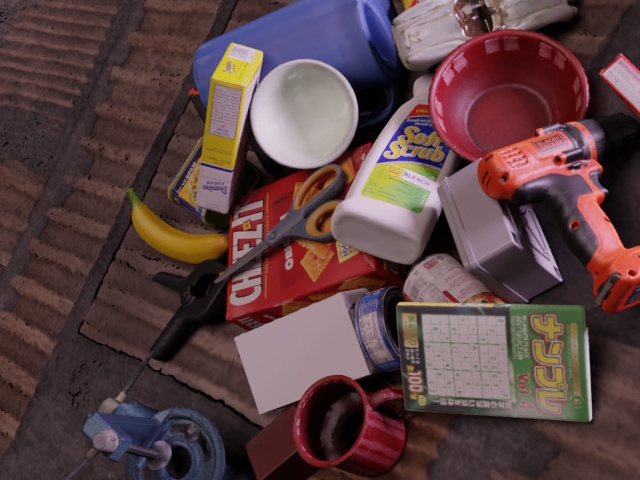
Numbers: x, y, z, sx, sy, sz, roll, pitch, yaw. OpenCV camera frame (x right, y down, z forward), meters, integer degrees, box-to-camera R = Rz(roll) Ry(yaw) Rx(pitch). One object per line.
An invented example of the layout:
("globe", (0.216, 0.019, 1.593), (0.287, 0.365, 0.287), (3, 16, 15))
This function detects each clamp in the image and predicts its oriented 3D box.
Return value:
("clamp", (-0.159, 0.064, 1.325), (0.172, 0.039, 0.120), (-34, 55, 31))
("clamp", (-0.088, -0.185, 1.400), (0.210, 0.036, 0.164), (25, 84, 41))

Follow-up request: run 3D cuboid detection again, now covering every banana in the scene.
("banana", (-0.183, -0.004, 1.371), (0.198, 0.069, 0.037), (24, 52, 34))

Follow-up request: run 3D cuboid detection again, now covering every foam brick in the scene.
("foam brick", (-0.031, 0.222, 1.133), (0.078, 0.051, 0.053), (-41, 47, 16))

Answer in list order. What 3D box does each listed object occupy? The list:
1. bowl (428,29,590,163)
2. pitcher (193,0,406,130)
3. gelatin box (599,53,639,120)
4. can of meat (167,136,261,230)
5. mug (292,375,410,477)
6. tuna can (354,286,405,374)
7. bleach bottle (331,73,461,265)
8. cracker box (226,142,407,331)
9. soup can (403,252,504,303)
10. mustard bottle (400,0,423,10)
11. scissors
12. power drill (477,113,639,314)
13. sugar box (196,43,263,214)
("bowl", (0.194, -0.135, 1.099), (0.162, 0.055, 0.162), (-4, 67, 10))
("pitcher", (-0.023, -0.210, 1.278), (0.243, 0.144, 0.149), (-15, 53, 26))
("gelatin box", (0.311, -0.126, 1.006), (0.030, 0.073, 0.089), (-44, 47, 14))
("can of meat", (-0.135, -0.072, 1.369), (0.084, 0.057, 0.102), (34, 92, 43))
("mug", (0.041, 0.184, 1.069), (0.117, 0.081, 0.093), (-39, 48, 19))
("tuna can", (0.072, 0.091, 1.089), (0.034, 0.086, 0.086), (-20, 57, 30))
("bleach bottle", (0.100, -0.097, 1.137), (0.102, 0.068, 0.250), (20, 58, 6))
("cracker box", (-0.008, 0.001, 1.212), (0.214, 0.072, 0.164), (-20, 56, 33))
("soup can", (0.136, 0.066, 1.059), (0.068, 0.068, 0.102), (-51, 45, 7))
("mustard bottle", (0.141, -0.276, 1.238), (0.096, 0.058, 0.192), (-32, 51, 18))
("scissors", (-0.036, 0.003, 1.174), (0.202, 0.016, 0.096), (-48, 46, 13))
("power drill", (0.261, -0.033, 0.972), (0.184, 0.057, 0.188), (-20, 56, -23))
("sugar box", (-0.106, -0.128, 1.233), (0.093, 0.048, 0.176), (-71, -3, -53))
